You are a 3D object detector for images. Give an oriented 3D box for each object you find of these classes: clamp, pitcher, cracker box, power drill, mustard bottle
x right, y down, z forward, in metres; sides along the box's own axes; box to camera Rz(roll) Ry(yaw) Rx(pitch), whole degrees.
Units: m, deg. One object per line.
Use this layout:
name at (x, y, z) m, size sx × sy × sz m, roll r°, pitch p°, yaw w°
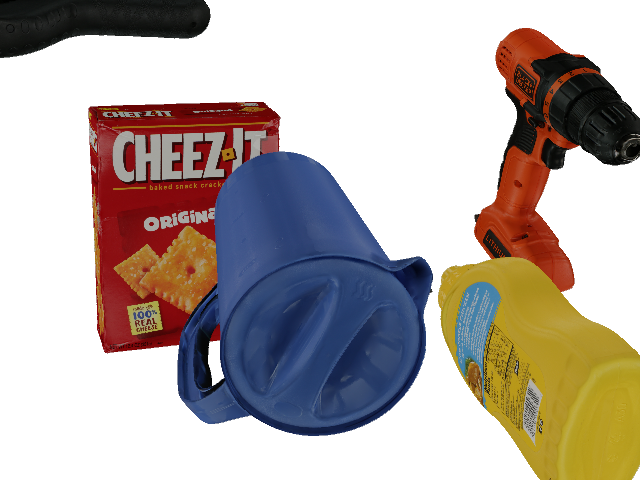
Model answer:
clamp at (-0.164, -0.143, 0.631) m, size 0.171 × 0.039 × 0.120 m, roll -11°, pitch 31°, yaw -29°
pitcher at (-0.025, 0.028, 0.779) m, size 0.149 × 0.145 × 0.243 m, roll 6°, pitch 22°, yaw -13°
cracker box at (-0.122, -0.013, 0.967) m, size 0.164 × 0.214 × 0.072 m, roll -4°, pitch 19°, yaw -18°
power drill at (0.182, -0.053, 0.839) m, size 0.057 × 0.188 × 0.184 m, roll -3°, pitch 33°, yaw -16°
mustard bottle at (0.118, 0.064, 0.632) m, size 0.058 × 0.096 × 0.192 m, roll -8°, pitch 27°, yaw -17°

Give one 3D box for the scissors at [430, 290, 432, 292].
scissors at (0.024, 0.068, 1.185) m, size 0.202 × 0.016 × 0.096 m, roll 3°, pitch 22°, yaw 3°
